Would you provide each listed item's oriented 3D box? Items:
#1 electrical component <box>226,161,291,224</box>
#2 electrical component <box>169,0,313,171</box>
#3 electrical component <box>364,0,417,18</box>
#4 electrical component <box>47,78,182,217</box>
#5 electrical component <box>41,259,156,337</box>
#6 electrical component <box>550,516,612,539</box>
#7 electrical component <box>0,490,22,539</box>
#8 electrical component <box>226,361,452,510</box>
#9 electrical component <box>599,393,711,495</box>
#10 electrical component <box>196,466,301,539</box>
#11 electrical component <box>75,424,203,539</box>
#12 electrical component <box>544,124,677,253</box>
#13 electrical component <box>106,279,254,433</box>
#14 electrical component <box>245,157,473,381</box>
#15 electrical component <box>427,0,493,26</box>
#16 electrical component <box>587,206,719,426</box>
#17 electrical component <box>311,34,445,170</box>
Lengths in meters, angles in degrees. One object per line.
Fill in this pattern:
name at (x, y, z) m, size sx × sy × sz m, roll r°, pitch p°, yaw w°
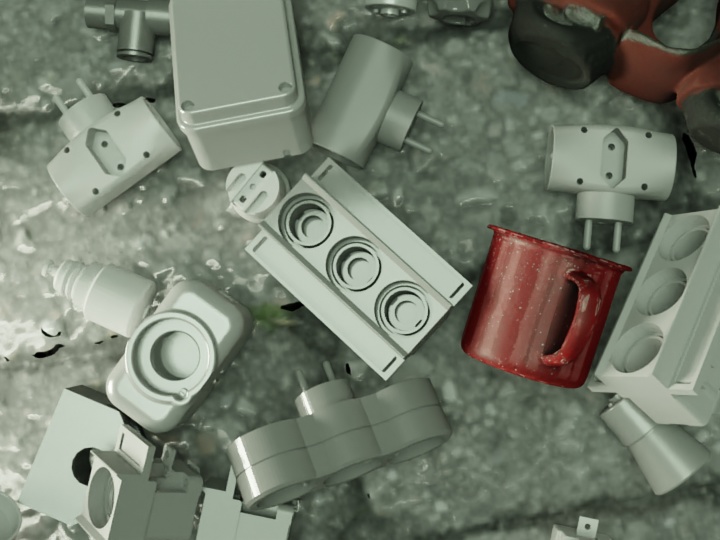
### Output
electrical component at (-0.067, -0.052, 0.700) m, size 0.040 × 0.046 × 0.040 m, roll 0°, pitch 88°, yaw 2°
electrical component at (-0.076, -0.128, 0.676) m, size 0.078 × 0.057 × 0.113 m, roll -10°, pitch 60°, yaw 2°
electrical component at (0.023, -0.200, 0.705) m, size 0.044 × 0.044 × 0.065 m, roll 6°, pitch 93°, yaw 3°
electrical component at (-0.171, -0.089, 0.707) m, size 0.077 × 0.043 × 0.079 m, roll -36°, pitch 86°, yaw 1°
electrical component at (-0.171, 0.014, 0.705) m, size 0.078 × 0.040 × 0.040 m, roll 24°, pitch 89°, yaw 3°
electrical component at (0.140, 0.190, 0.677) m, size 0.048 × 0.055 × 0.066 m, roll 12°, pitch 88°, yaw 3°
electrical component at (-0.254, 0.165, 0.694) m, size 0.077 × 0.043 × 0.079 m, roll -56°, pitch 43°, yaw 33°
electrical component at (-0.018, 0.093, 0.676) m, size 0.138 × 0.052 × 0.073 m, roll -16°, pitch 68°, yaw -18°
electrical component at (0.185, 0.105, 0.687) m, size 0.044 × 0.044 × 0.065 m, roll -40°, pitch 82°, yaw 0°
electrical component at (-0.074, 0.165, 0.694) m, size 0.064 × 0.042 × 0.081 m, roll 12°, pitch 89°, yaw 2°
electrical component at (-0.134, 0.141, 0.664) m, size 0.064 × 0.042 × 0.081 m, roll 11°, pitch 96°, yaw -36°
electrical component at (0.158, -0.051, 0.692) m, size 0.077 × 0.043 × 0.079 m, roll 5°, pitch 88°, yaw 3°
electrical component at (-0.116, 0.055, 0.691) m, size 0.054 × 0.059 × 0.095 m, roll 36°, pitch 90°, yaw 3°
electrical component at (0.000, 0.000, 0.682) m, size 0.121 × 0.063 × 0.078 m, roll 42°, pitch 90°, yaw 10°
electrical component at (0.067, -0.193, 0.701) m, size 0.043 × 0.043 × 0.062 m, roll 5°, pitch 87°, yaw 3°
electrical component at (0.200, 0.030, 0.658) m, size 0.063 × 0.079 × 0.121 m, roll 41°, pitch 65°, yaw -25°
electrical component at (0.015, -0.101, 0.700) m, size 0.079 × 0.043 × 0.077 m, roll 25°, pitch 89°, yaw 3°
